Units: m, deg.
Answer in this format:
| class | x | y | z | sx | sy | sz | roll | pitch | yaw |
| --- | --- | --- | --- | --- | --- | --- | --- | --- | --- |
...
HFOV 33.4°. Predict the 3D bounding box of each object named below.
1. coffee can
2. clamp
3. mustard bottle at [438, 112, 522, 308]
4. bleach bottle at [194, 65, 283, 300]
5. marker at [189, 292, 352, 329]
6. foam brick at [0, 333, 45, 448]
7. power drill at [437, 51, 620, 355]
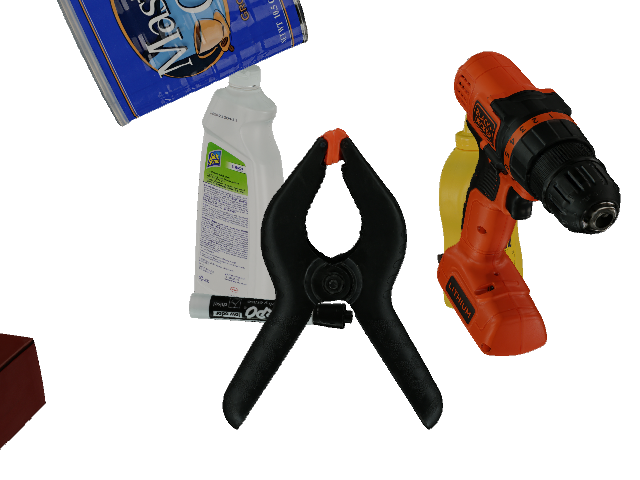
| class | x | y | z | sx | sy | sz | roll | pitch | yaw |
| --- | --- | --- | --- | --- | --- | --- | --- | --- | --- |
| coffee can | -0.093 | -0.152 | 0.716 | 0.140 | 0.103 | 0.103 | -25 | 2 | -5 |
| clamp | -0.003 | 0.028 | 0.581 | 0.120 | 0.171 | 0.039 | -9 | 4 | -5 |
| mustard bottle | 0.157 | -0.032 | 1.049 | 0.096 | 0.191 | 0.058 | -21 | 23 | -39 |
| bleach bottle | -0.075 | -0.050 | 1.075 | 0.103 | 0.251 | 0.068 | 17 | 25 | 26 |
| marker | -0.037 | 0.052 | 0.789 | 0.121 | 0.020 | 0.020 | 4 | 0 | 8 |
| foam brick | -0.223 | 0.101 | 0.686 | 0.053 | 0.051 | 0.078 | 6 | 29 | 22 |
| power drill | 0.136 | -0.012 | 0.733 | 0.057 | 0.188 | 0.184 | -6 | 39 | -14 |
